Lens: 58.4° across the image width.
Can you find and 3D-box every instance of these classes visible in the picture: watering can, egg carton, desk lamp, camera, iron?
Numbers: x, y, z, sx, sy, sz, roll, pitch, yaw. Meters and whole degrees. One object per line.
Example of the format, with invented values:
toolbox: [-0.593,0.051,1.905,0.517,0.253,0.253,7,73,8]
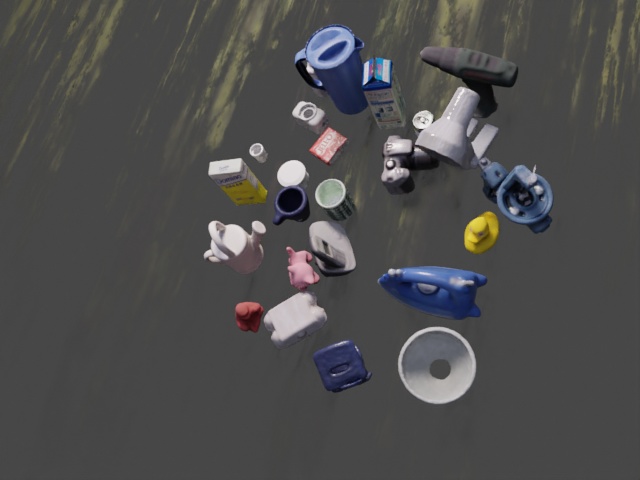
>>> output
watering can: [-0.221,0.007,1.469,0.173,0.194,0.100,-45,62,-2]
egg carton: [-0.060,0.196,1.407,0.150,0.069,0.107,-32,62,4]
desk lamp: [0.329,-0.252,1.372,0.117,0.214,0.203,29,80,27]
camera: [0.229,-0.200,1.450,0.136,0.101,0.143,-1,69,19]
iron: [0.240,0.099,1.302,0.257,0.142,0.119,8,72,22]

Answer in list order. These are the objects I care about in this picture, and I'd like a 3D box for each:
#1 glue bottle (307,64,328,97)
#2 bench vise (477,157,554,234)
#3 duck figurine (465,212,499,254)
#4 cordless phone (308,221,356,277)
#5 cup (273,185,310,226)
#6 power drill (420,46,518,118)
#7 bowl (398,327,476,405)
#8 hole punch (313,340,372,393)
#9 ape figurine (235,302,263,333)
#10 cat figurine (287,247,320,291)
glue bottle: [-0.009,-0.479,1.604,0.037,0.173,0.078,19,76,25]
bench vise: [0.424,-0.116,1.280,0.206,0.220,0.121,30,81,27]
duck figurine: [0.376,-0.026,1.337,0.077,0.086,0.105,28,80,27]
cordless phone: [0.013,0.005,1.394,0.094,0.185,0.147,-24,63,9]
cup: [-0.071,-0.075,1.506,0.091,0.095,0.118,34,83,27]
power drill: [0.371,-0.393,1.418,0.228,0.209,0.076,13,74,23]
bowl: [0.261,0.280,1.259,0.167,0.075,0.167,-7,67,17]
hole punch: [0.051,0.292,1.317,0.108,0.091,0.101,-23,63,9]
ape figurine: [-0.185,0.186,1.442,0.078,0.092,0.076,-38,62,1]
cat figurine: [-0.051,0.073,1.426,0.067,0.118,0.127,-28,63,7]
